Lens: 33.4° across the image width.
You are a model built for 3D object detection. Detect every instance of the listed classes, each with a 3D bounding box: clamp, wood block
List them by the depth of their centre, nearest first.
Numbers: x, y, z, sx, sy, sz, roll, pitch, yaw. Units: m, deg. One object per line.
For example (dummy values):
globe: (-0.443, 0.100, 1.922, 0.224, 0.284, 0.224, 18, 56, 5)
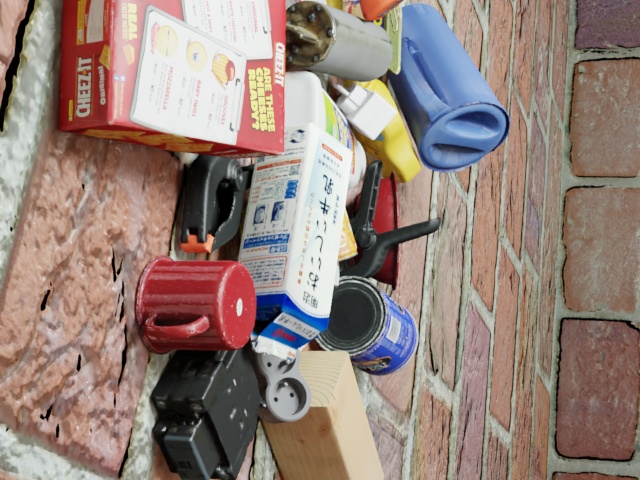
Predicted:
clamp: (-0.094, -0.062, 1.086, 0.164, 0.036, 0.210, 64, 31, -49)
wood block: (0.004, 0.237, 1.249, 0.090, 0.090, 0.206, -64, 146, -49)
clamp: (0.071, -0.002, 1.355, 0.039, 0.120, 0.172, -1, 126, -60)

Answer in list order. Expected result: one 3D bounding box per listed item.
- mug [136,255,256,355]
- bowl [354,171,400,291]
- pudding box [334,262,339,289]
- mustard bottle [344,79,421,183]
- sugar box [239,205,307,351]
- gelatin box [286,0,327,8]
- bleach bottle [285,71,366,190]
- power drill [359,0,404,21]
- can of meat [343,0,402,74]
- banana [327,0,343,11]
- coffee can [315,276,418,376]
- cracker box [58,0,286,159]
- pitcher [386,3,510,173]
mug: (-0.114, 0.063, 0.966, 0.117, 0.082, 0.093, -37, 123, -64)
bowl: (0.075, -0.012, 1.444, 0.162, 0.055, 0.162, 177, -87, -89)
pudding box: (-0.008, 0.002, 1.297, 0.090, 0.039, 0.113, 16, 73, -66)
mustard bottle: (0.074, -0.162, 1.440, 0.058, 0.096, 0.191, -41, 140, -10)
sugar box: (-0.046, 0.039, 1.191, 0.093, 0.048, 0.176, -41, 130, -62)
gelatin box: (-0.022, -0.291, 1.286, 0.089, 0.030, 0.073, 71, 29, -41)
bleach bottle: (0.007, -0.122, 1.310, 0.250, 0.068, 0.102, 25, 62, -70)
power drill: (0.027, -0.350, 1.261, 0.187, 0.057, 0.184, 55, 20, -2)
can of meat: (0.061, -0.270, 1.418, 0.057, 0.084, 0.102, 21, 70, -66)
banana: (0.021, -0.318, 1.371, 0.069, 0.037, 0.197, 32, 61, -44)
coffee can: (0.059, 0.113, 1.374, 0.140, 0.103, 0.103, 38, 54, -63)
cracker box: (-0.120, -0.161, 0.912, 0.213, 0.072, 0.164, 4, 86, -53)
pitcher: (0.159, -0.228, 1.513, 0.149, 0.144, 0.243, 101, -26, -49)
